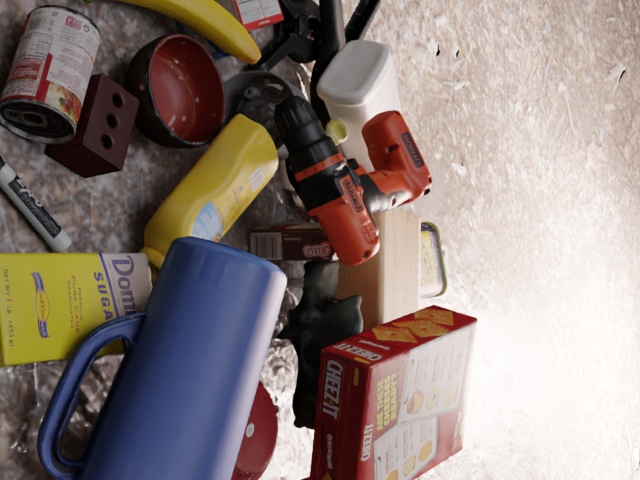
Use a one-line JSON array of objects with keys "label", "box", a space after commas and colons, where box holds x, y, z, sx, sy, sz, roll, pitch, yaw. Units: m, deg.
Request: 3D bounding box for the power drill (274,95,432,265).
[{"label": "power drill", "box": [0.037, -0.081, 1.131, 0.187, 0.057, 0.184, -31, 99, -53]}]

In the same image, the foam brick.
[{"label": "foam brick", "box": [-0.206, -0.104, 0.973, 0.053, 0.051, 0.078, 35, 55, -45]}]

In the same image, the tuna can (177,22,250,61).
[{"label": "tuna can", "box": [-0.113, -0.237, 1.148, 0.086, 0.034, 0.086, 17, 69, -52]}]

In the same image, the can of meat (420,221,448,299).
[{"label": "can of meat", "box": [0.116, 0.030, 1.386, 0.083, 0.058, 0.102, -8, 88, -53]}]

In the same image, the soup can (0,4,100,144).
[{"label": "soup can", "box": [-0.235, -0.144, 0.929, 0.068, 0.069, 0.102, 36, 54, -45]}]

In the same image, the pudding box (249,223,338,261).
[{"label": "pudding box", "box": [-0.008, 0.001, 1.170, 0.089, 0.114, 0.039, -8, 98, -55]}]

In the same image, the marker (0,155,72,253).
[{"label": "marker", "box": [-0.256, -0.037, 0.916, 0.121, 0.020, 0.020, 57, 42, -30]}]

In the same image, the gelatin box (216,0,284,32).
[{"label": "gelatin box", "box": [-0.082, -0.268, 1.141, 0.073, 0.030, 0.089, -32, 108, -51]}]

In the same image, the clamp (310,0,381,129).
[{"label": "clamp", "box": [0.027, -0.225, 1.298, 0.164, 0.036, 0.210, -10, 108, -64]}]

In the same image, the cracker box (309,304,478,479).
[{"label": "cracker box", "box": [0.081, 0.173, 1.137, 0.213, 0.072, 0.164, -15, 114, -50]}]

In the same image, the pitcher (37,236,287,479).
[{"label": "pitcher", "box": [-0.125, 0.121, 0.917, 0.149, 0.145, 0.243, 36, 71, -64]}]

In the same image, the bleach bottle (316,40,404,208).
[{"label": "bleach bottle", "box": [0.066, -0.118, 1.304, 0.102, 0.068, 0.251, -59, 149, -31]}]

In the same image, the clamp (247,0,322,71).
[{"label": "clamp", "box": [-0.036, -0.259, 1.251, 0.171, 0.039, 0.120, -24, 117, -59]}]

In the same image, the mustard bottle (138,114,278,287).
[{"label": "mustard bottle", "box": [-0.117, -0.027, 1.042, 0.191, 0.058, 0.096, -53, 163, -20]}]

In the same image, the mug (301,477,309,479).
[{"label": "mug", "box": [0.014, 0.306, 1.133, 0.093, 0.117, 0.081, 66, 30, -44]}]

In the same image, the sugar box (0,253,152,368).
[{"label": "sugar box", "box": [-0.218, 0.058, 0.925, 0.175, 0.048, 0.093, -1, 83, -53]}]

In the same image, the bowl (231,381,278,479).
[{"label": "bowl", "box": [-0.090, 0.188, 1.064, 0.161, 0.055, 0.162, 16, 71, -52]}]

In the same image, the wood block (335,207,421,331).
[{"label": "wood block", "box": [0.060, 0.067, 1.269, 0.090, 0.091, 0.206, 21, 66, -50]}]

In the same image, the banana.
[{"label": "banana", "box": [-0.147, -0.230, 1.065, 0.197, 0.037, 0.069, 14, 62, -32]}]
